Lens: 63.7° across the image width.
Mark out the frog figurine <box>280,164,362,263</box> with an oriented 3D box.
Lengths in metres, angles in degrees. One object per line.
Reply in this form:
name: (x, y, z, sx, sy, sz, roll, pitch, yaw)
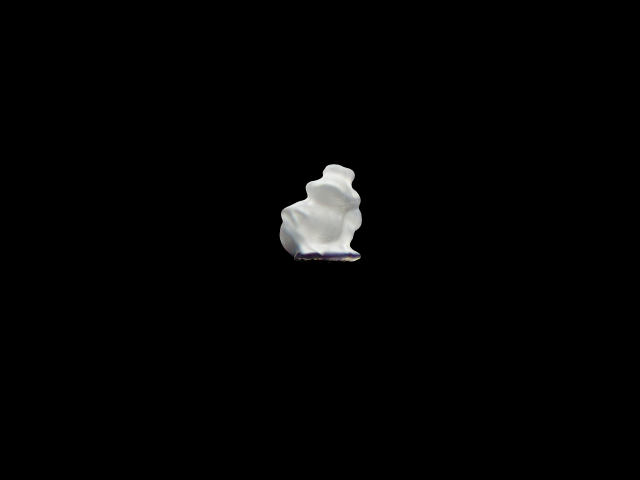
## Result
frog figurine: (0.003, -0.043, 0.850, 0.137, 0.161, 0.122, 1, -8, -7)
